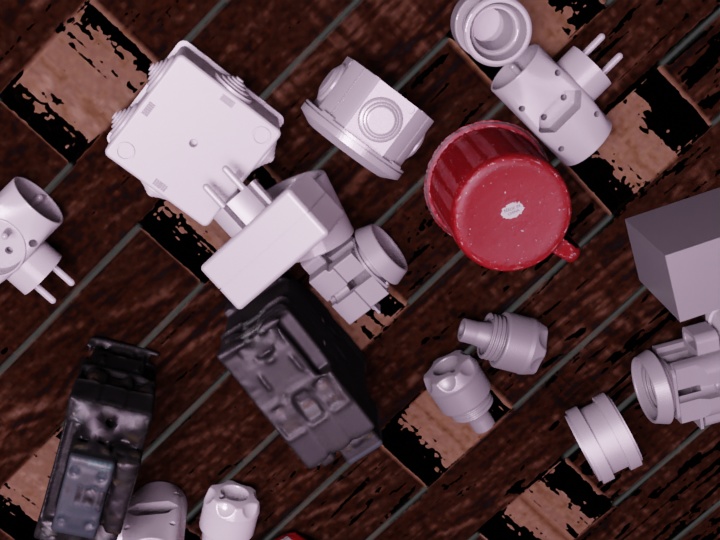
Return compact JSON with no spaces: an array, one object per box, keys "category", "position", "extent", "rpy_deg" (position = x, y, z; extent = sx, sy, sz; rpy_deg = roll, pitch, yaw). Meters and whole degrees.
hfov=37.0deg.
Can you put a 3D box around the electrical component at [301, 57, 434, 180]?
[{"category":"electrical component","position":[0.005,-0.100,0.710],"extent":[0.080,0.080,0.051],"rpy_deg":[35,98,-16]}]

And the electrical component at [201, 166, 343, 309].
[{"category":"electrical component","position":[-0.069,-0.033,0.694],"extent":[0.083,0.047,0.075],"rpy_deg":[-40,97,22]}]

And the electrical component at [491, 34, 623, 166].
[{"category":"electrical component","position":[0.144,-0.125,0.734],"extent":[0.077,0.043,0.079],"rpy_deg":[42,100,-18]}]

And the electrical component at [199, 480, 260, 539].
[{"category":"electrical component","position":[-0.102,0.197,0.826],"extent":[0.043,0.043,0.062],"rpy_deg":[11,109,-10]}]

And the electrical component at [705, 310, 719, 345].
[{"category":"electrical component","position":[0.325,0.055,0.811],"extent":[0.113,0.057,0.078],"rpy_deg":[-14,111,-1]}]

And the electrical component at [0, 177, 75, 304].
[{"category":"electrical component","position":[-0.232,-0.010,0.736],"extent":[0.077,0.044,0.079],"rpy_deg":[-42,109,9]}]

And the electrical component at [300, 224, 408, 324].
[{"category":"electrical component","position":[0.000,0.000,0.764],"extent":[0.055,0.048,0.066],"rpy_deg":[-37,110,16]}]

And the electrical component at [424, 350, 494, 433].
[{"category":"electrical component","position":[0.079,0.095,0.808],"extent":[0.043,0.043,0.062],"rpy_deg":[-31,111,6]}]

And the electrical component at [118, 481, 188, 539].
[{"category":"electrical component","position":[-0.171,0.198,0.801],"extent":[0.079,0.077,0.043],"rpy_deg":[-5,110,-4]}]

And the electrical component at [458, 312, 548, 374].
[{"category":"electrical component","position":[0.104,0.051,0.794],"extent":[0.062,0.043,0.043],"rpy_deg":[15,108,-10]}]

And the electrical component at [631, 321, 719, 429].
[{"category":"electrical component","position":[0.242,0.084,0.813],"extent":[0.057,0.058,0.078],"rpy_deg":[-15,111,-3]}]

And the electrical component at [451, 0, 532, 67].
[{"category":"electrical component","position":[0.085,-0.160,0.708],"extent":[0.045,0.055,0.045],"rpy_deg":[-2,110,-5]}]

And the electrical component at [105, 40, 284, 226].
[{"category":"electrical component","position":[-0.110,-0.090,0.717],"extent":[0.100,0.048,0.099],"rpy_deg":[37,102,-17]}]

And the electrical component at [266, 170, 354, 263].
[{"category":"electrical component","position":[-0.038,-0.038,0.742],"extent":[0.055,0.055,0.047],"rpy_deg":[-22,107,2]}]
